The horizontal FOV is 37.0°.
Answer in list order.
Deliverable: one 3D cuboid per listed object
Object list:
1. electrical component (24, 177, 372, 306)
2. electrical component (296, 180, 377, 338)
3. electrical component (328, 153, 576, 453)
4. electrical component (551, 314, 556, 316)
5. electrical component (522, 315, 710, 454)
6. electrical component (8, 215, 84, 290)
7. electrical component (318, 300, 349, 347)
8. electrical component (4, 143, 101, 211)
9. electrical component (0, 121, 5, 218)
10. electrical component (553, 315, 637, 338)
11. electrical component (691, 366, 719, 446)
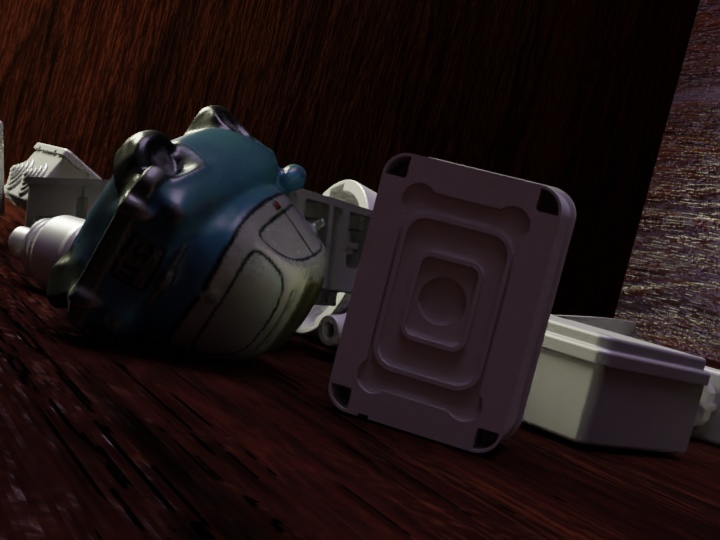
[{"bbox_3d":[-0.097,-0.016,0.650,0.186,0.060,0.105,4,-3,25],"label":"electrical component"},{"bbox_3d":[0.000,0.000,0.726,0.060,0.108,0.108,21,-1,-27],"label":"electrical component"},{"bbox_3d":[0.040,0.013,0.458,0.078,0.113,0.057,15,4,15],"label":"electrical component"},{"bbox_3d":[0.136,0.055,0.985,0.056,0.050,0.089,13,3,-39],"label":"electrical component"},{"bbox_3d":[0.115,0.058,0.590,0.109,0.056,0.109,13,2,-44],"label":"electrical component"},{"bbox_3d":[-0.164,-0.009,0.587,0.062,0.043,0.043,14,1,27],"label":"electrical component"},{"bbox_3d":[0.003,0.034,0.627,0.048,0.048,0.062,16,11,43],"label":"electrical component"},{"bbox_3d":[-0.213,-0.046,0.803,0.100,0.048,0.100,45,-14,-29],"label":"electrical component"},{"bbox_3d":[-0.287,-0.057,0.752,0.047,0.083,0.075,15,39,0],"label":"electrical component"},{"bbox_3d":[0.147,0.056,0.792,0.099,0.064,0.099,15,2,0],"label":"electrical component"},{"bbox_3d":[0.220,0.087,0.718,0.066,0.047,0.077,16,2,33],"label":"electrical component"}]
